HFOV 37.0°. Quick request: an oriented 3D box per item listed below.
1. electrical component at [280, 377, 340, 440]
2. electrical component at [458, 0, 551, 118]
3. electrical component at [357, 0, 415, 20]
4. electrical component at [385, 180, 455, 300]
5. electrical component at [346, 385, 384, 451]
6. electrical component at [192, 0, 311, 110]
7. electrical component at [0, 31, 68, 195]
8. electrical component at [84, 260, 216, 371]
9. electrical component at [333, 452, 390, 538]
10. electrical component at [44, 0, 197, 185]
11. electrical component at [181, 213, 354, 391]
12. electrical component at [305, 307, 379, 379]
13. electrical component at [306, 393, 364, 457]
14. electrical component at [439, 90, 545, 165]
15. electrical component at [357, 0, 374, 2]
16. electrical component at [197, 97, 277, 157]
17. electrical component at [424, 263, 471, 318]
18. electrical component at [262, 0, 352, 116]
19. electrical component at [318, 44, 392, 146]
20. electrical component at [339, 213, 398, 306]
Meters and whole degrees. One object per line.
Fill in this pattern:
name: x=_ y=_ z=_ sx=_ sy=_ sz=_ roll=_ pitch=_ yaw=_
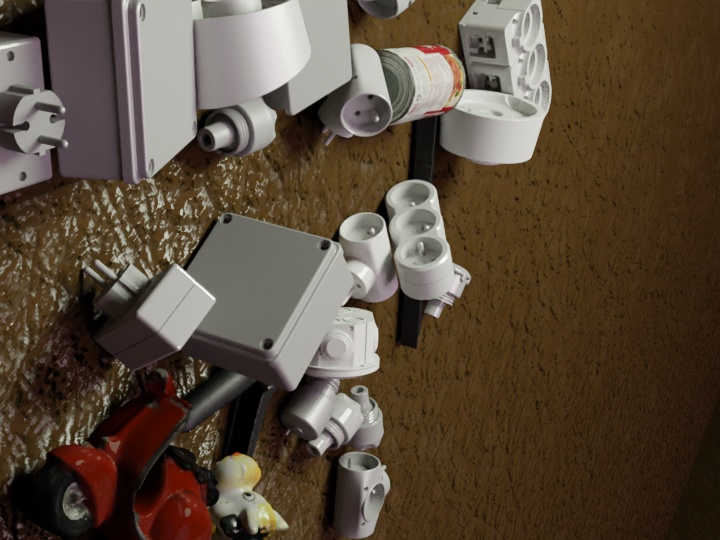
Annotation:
electrical component: x=-0.041 y=0.120 z=0.992 sx=0.078 sy=0.040 sz=0.040 roll=-57 pitch=146 yaw=-32
electrical component: x=0.166 y=-0.230 z=1.182 sx=0.089 sy=0.062 sz=0.150 roll=-56 pitch=146 yaw=-32
electrical component: x=0.027 y=-0.273 z=0.933 sx=0.077 sy=0.044 sz=0.079 roll=-59 pitch=147 yaw=-28
electrical component: x=0.059 y=-0.019 z=1.046 sx=0.138 sy=0.052 sz=0.073 roll=-97 pitch=175 yaw=-49
electrical component: x=0.001 y=0.146 z=1.076 sx=0.043 sy=0.043 sz=0.062 roll=-39 pitch=134 yaw=-48
electrical component: x=-0.084 y=-0.155 z=0.735 sx=0.099 sy=0.099 sz=0.064 roll=-38 pitch=128 yaw=-48
electrical component: x=-0.191 y=-0.084 z=0.597 sx=0.047 sy=0.076 sz=0.083 roll=-31 pitch=128 yaw=-52
electrical component: x=-0.153 y=0.021 z=0.723 sx=0.076 sy=0.083 sz=0.047 roll=43 pitch=57 yaw=-15
electrical component: x=0.006 y=0.227 z=1.119 sx=0.079 sy=0.044 sz=0.077 roll=-22 pitch=121 yaw=-56
electrical component: x=-0.142 y=-0.119 z=0.654 sx=0.108 sy=0.056 sz=0.108 roll=-69 pitch=162 yaw=-66
electrical component: x=-0.077 y=0.022 z=0.813 sx=0.108 sy=0.109 sz=0.056 roll=-61 pitch=151 yaw=-25
electrical component: x=-0.022 y=0.065 z=0.962 sx=0.080 sy=0.080 sz=0.051 roll=-15 pitch=110 yaw=-58
electrical component: x=-0.028 y=0.151 z=1.027 sx=0.062 sy=0.043 sz=0.043 roll=-49 pitch=141 yaw=-37
electrical component: x=0.134 y=-0.144 z=1.121 sx=0.108 sy=0.108 sz=0.060 roll=-29 pitch=133 yaw=-53
electrical component: x=-0.019 y=-0.271 z=0.843 sx=0.138 sy=0.052 sz=0.073 roll=18 pitch=86 yaw=-61
electrical component: x=-0.094 y=-0.104 z=0.795 sx=0.062 sy=0.043 sz=0.043 roll=-33 pitch=130 yaw=-50
electrical component: x=0.090 y=0.022 z=1.179 sx=0.048 sy=0.048 sz=0.062 roll=29 pitch=84 yaw=-61
electrical component: x=-0.052 y=-0.178 z=0.830 sx=0.100 sy=0.048 sz=0.099 roll=-41 pitch=136 yaw=-46
electrical component: x=-0.009 y=-0.140 z=0.912 sx=0.043 sy=0.077 sz=0.079 roll=23 pitch=125 yaw=-27
electrical component: x=0.000 y=0.000 z=1.008 sx=0.079 sy=0.043 sz=0.077 roll=-52 pitch=144 yaw=-36
